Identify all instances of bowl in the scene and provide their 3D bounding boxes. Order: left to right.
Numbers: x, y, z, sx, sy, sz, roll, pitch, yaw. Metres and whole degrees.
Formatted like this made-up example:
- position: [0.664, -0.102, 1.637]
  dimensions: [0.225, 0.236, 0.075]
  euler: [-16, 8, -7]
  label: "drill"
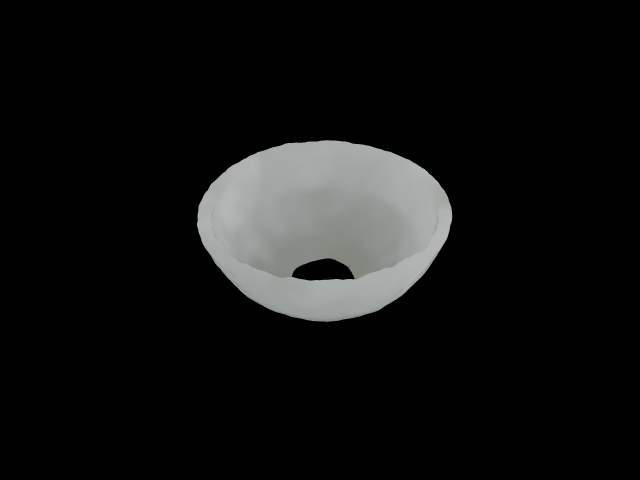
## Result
- position: [0.004, 0.001, 0.400]
  dimensions: [0.167, 0.075, 0.167]
  euler: [0, 39, 0]
  label: "bowl"
